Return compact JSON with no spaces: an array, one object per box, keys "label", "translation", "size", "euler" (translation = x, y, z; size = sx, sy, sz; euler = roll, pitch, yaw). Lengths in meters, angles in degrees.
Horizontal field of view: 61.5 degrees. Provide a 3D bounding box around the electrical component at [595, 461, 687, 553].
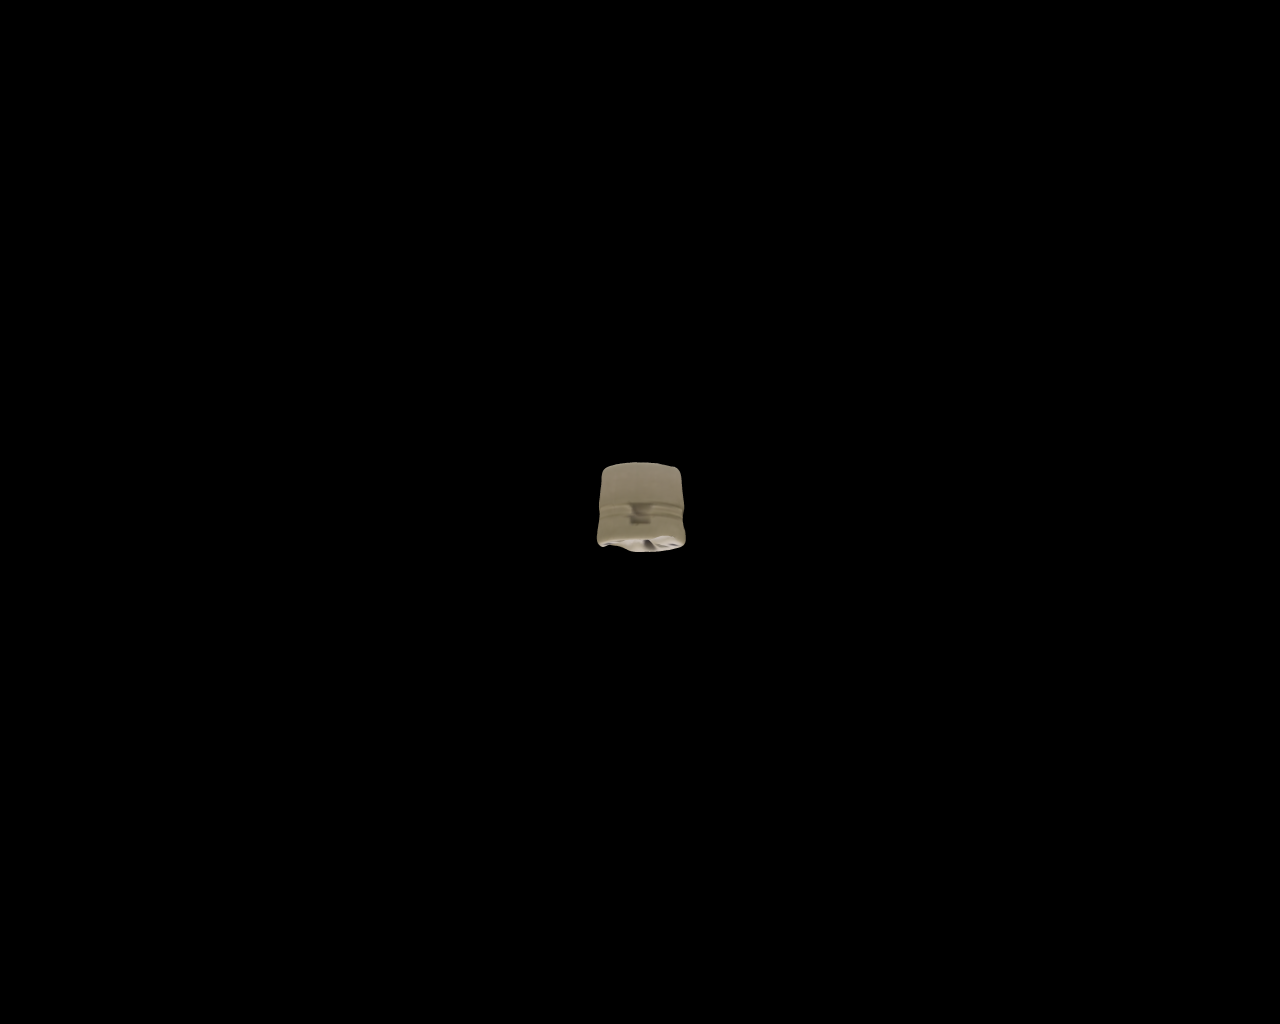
[{"label":"electrical component","translation":[0.001,-0.003,0.650],"size":[0.055,0.047,0.055],"euler":[0,-11,0]}]
